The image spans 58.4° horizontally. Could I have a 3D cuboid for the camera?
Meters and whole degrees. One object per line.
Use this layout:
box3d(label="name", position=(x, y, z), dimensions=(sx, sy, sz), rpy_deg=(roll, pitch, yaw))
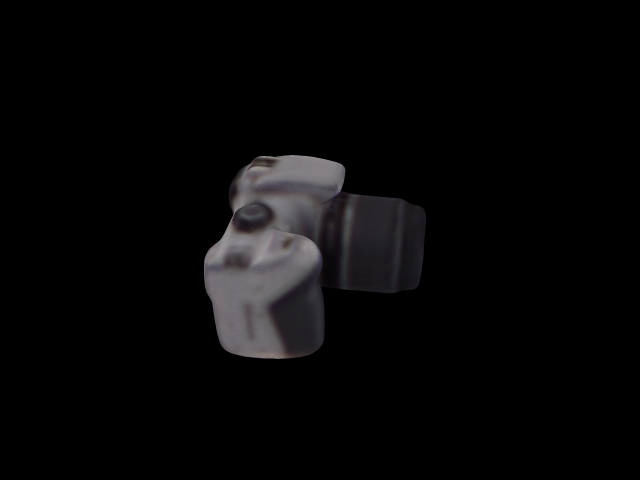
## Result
box3d(label="camera", position=(0.004, 0.001, 0.400), dimensions=(0.136, 0.101, 0.143), rpy_deg=(5, 36, 7))
